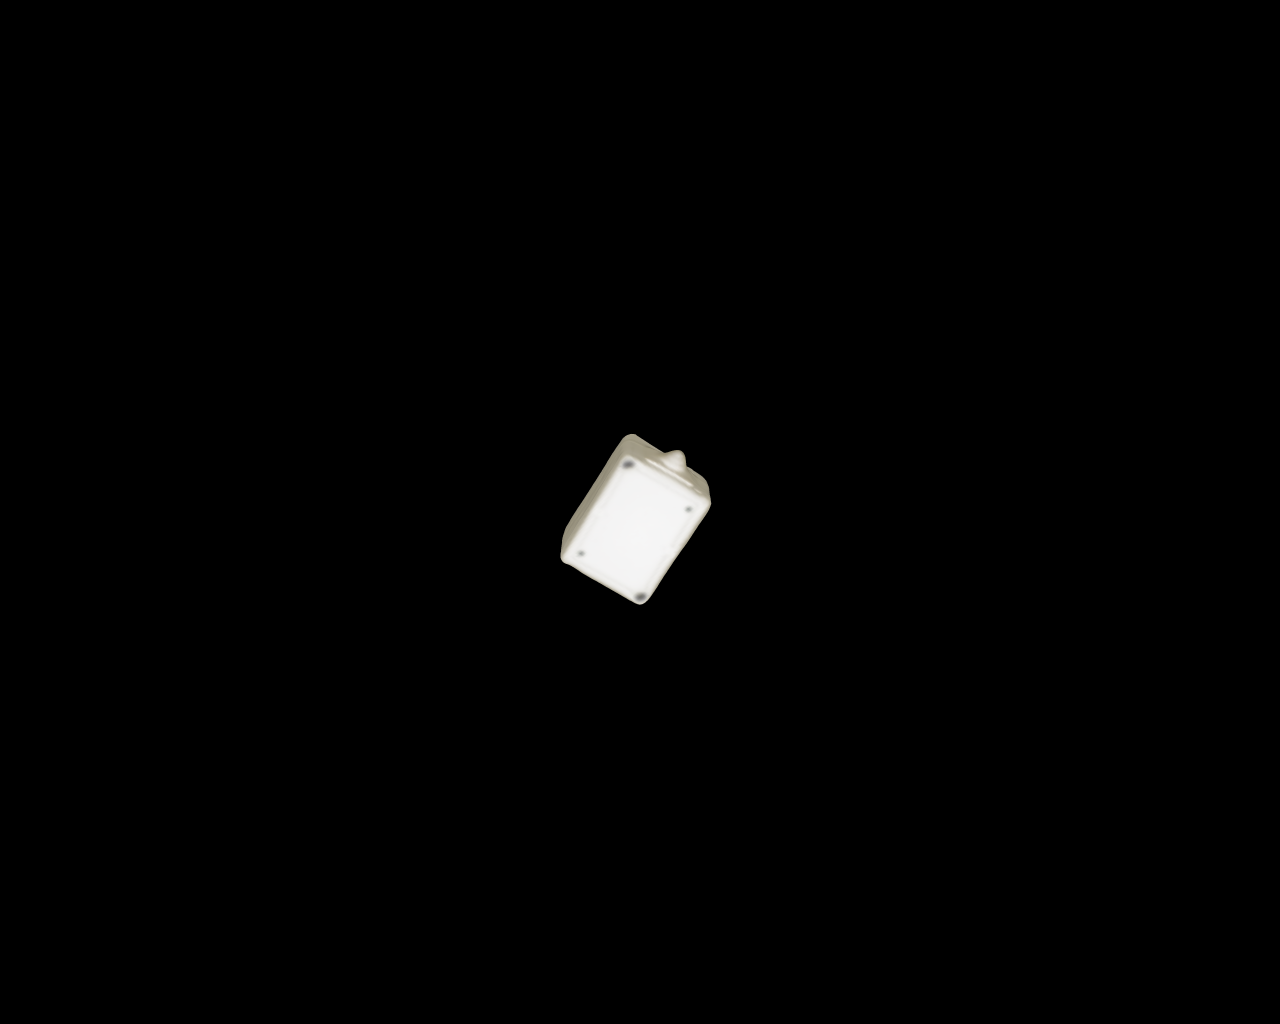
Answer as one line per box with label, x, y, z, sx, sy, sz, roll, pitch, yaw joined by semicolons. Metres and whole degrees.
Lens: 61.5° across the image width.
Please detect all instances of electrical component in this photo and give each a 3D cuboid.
electrical component;0.001;-0.003;0.650;0.062;0.096;0.061;30;16;-9
